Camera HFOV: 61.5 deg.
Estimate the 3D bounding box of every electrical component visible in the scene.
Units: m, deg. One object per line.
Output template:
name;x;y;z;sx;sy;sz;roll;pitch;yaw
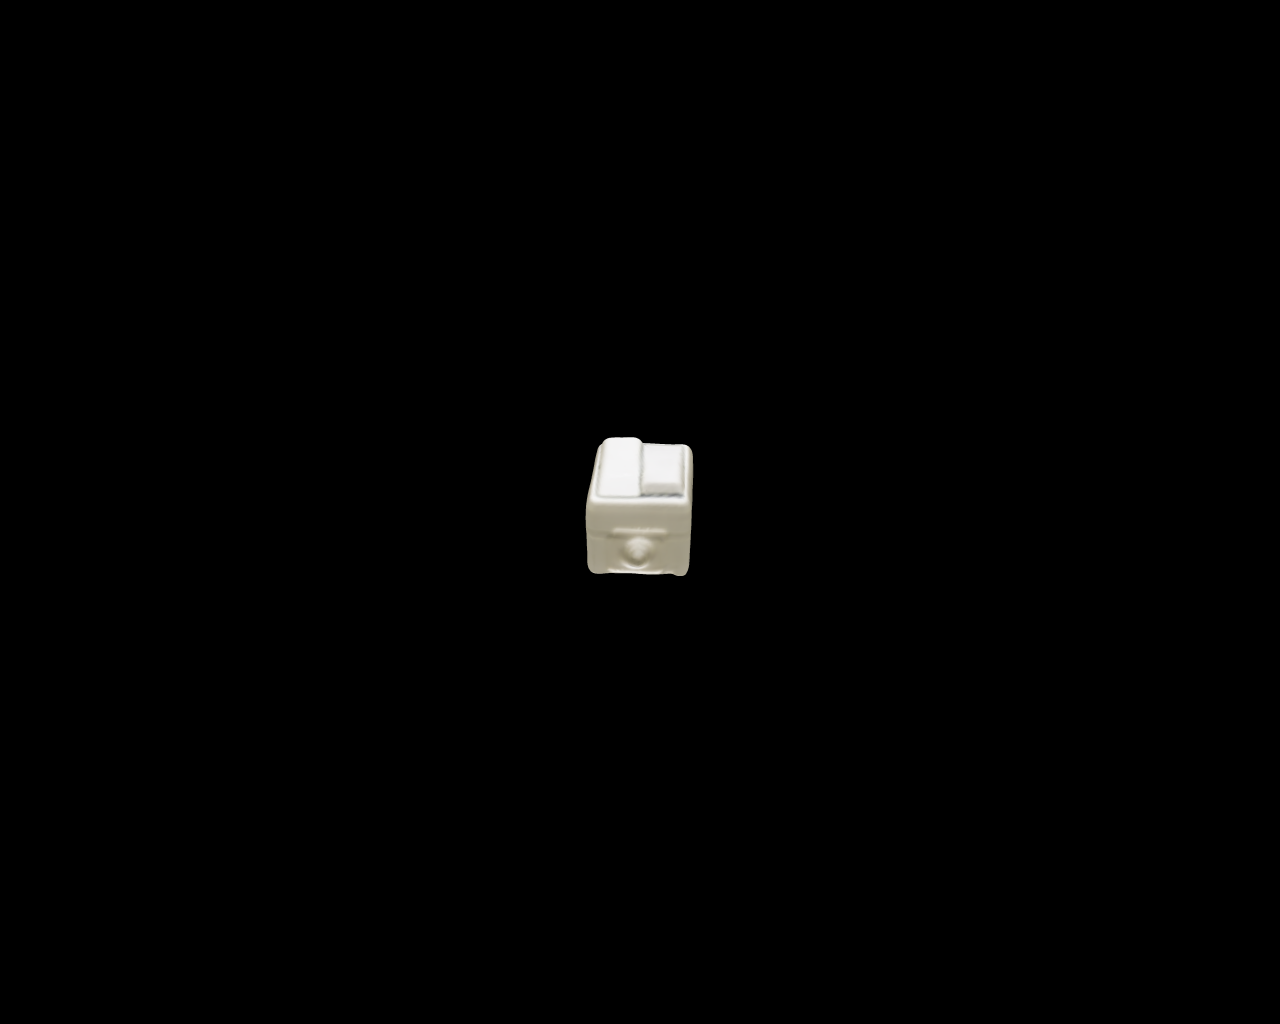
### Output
electrical component;0.001;-0.003;0.650;0.062;0.061;0.096;2;31;3
